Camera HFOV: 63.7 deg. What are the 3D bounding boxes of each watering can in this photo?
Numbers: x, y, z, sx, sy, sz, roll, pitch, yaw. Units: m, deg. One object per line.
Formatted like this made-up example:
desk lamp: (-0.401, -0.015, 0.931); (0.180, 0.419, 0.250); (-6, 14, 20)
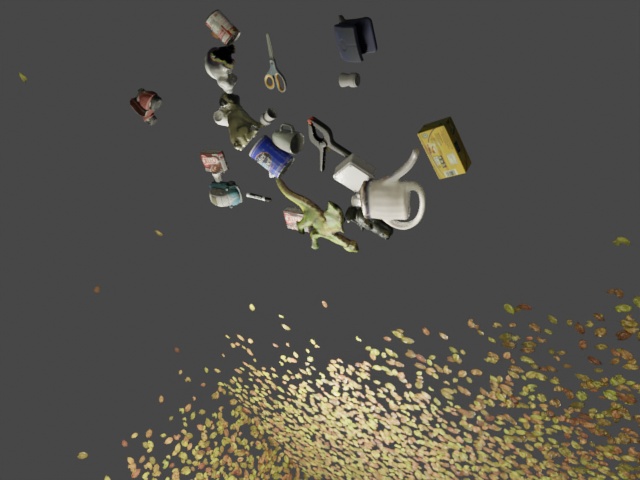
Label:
watering can: (0.242, -0.168, 1.734); (0.224, 0.106, 0.339); (1, 133, 13)

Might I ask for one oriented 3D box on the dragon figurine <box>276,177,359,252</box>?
dragon figurine: (0.006, -0.099, 1.960); (0.240, 0.124, 0.406); (-18, 115, 51)

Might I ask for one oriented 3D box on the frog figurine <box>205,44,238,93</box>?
frog figurine: (-0.352, -0.600, 1.830); (0.139, 0.123, 0.156); (66, 154, 22)
